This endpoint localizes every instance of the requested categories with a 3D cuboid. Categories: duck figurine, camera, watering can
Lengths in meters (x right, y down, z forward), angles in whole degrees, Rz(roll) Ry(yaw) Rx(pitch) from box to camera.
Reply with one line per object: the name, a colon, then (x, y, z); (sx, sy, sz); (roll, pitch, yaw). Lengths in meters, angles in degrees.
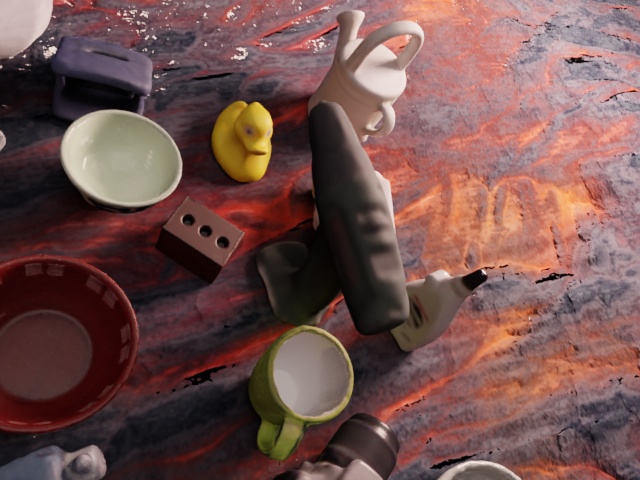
duck figurine: (-0.088, -0.135, 0.709); (0.078, 0.086, 0.104); (-2, 65, -28)
camera: (0.039, 0.249, 0.558); (0.143, 0.100, 0.137); (43, 53, 0)
watering can: (0.060, -0.226, 0.767); (0.101, 0.193, 0.173); (-35, 83, -36)

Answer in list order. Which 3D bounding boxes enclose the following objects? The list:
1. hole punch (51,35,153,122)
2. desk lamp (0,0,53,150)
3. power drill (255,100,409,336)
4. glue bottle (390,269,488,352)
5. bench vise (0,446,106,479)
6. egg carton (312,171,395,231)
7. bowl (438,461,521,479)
hole punch: (-0.249, -0.191, 0.653); (0.109, 0.091, 0.101); (9, 61, -23)
desk lamp: (-0.336, -0.152, 0.511); (0.118, 0.213, 0.203); (22, 56, -15)
power drill: (0.006, 0.002, 0.607); (0.076, 0.208, 0.229); (-13, 71, -32)
glue bottle: (0.134, 0.070, 0.658); (0.037, 0.173, 0.078); (-21, 75, -34)
bench vise: (-0.254, 0.178, 0.373); (0.121, 0.219, 0.208); (49, 54, 4)
egg carton: (0.040, -0.026, 0.726); (0.107, 0.069, 0.150); (9, 61, -23)
bowl: (0.158, 0.322, 0.597); (0.168, 0.074, 0.167); (12, 59, -21)
